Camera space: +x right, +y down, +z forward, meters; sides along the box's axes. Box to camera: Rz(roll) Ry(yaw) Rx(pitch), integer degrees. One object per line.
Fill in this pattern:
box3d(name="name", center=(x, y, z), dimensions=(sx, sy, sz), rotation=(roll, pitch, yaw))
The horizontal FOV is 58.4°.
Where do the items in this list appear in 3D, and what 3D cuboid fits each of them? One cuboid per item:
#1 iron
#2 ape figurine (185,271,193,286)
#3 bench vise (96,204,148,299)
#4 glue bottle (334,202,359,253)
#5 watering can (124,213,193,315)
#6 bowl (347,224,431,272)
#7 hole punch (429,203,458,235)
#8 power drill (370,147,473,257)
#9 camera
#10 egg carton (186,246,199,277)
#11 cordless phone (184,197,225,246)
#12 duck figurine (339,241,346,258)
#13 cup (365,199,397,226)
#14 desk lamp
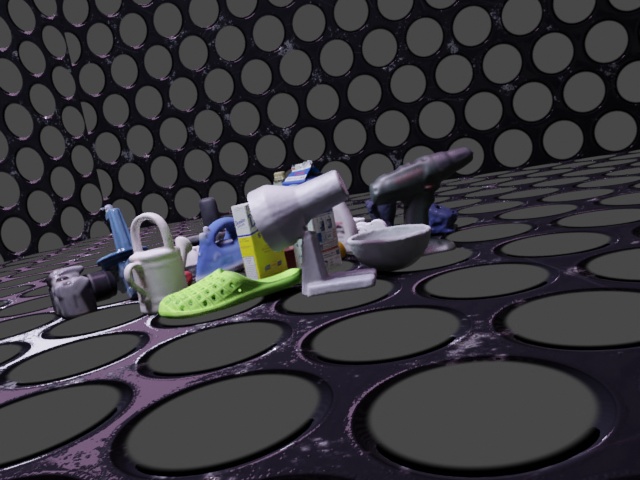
box3d(name="iron", center=(-0.246, 0.011, 1.442), dimensions=(0.118, 0.141, 0.259), rotation=(-7, 9, 23))
box3d(name="ape figurine", center=(-0.328, 0.075, 1.271), dimensions=(0.077, 0.092, 0.076), rotation=(-4, 10, 36))
box3d(name="bench vise", center=(-0.445, 0.020, 1.346), dimensions=(0.206, 0.220, 0.122), rotation=(-4, 10, 36))
box3d(name="glue bottle", center=(0.051, -0.054, 1.409), dimensions=(0.077, 0.173, 0.037), rotation=(-4, 10, 38))
box3d(name="watering can", center=(-0.323, 0.040, 1.145), dimensions=(0.101, 0.194, 0.173), rotation=(-9, 8, 7))
box3d(name="bowl", center=(0.140, 0.020, 1.128), dimensions=(0.167, 0.075, 0.167), rotation=(-10, 8, 2))
box3d(name="hole punch", center=(0.296, -0.063, 1.453), dimensions=(0.101, 0.091, 0.109), rotation=(-7, 9, 20))
box3d(name="power drill", center=(0.226, -0.077, 1.216), dimensions=(0.229, 0.208, 0.075), rotation=(-11, 8, -3))
box3d(name="camera", center=(-0.528, 0.105, 1.282), dimensions=(0.137, 0.101, 0.142), rotation=(-16, 10, -34))
box3d(name="egg carton", center=(-0.367, 0.061, 1.504), dimensions=(0.150, 0.069, 0.107), rotation=(-8, 8, 15))
box3d(name="cordless phone", center=(-0.349, -0.025, 1.671), dimensions=(0.147, 0.185, 0.094), rotation=(-11, 8, -8))
box3d(name="duck figurine", center=(0.012, 0.005, 1.357), dimensions=(0.078, 0.086, 0.104), rotation=(-17, 11, -41))
box3d(name="cup", center=(0.177, -0.072, 1.662), dimensions=(0.091, 0.095, 0.118), rotation=(-4, 10, 36))
box3d(name="desk lamp", center=(-0.014, -0.010, 1.033), dimensions=(0.203, 0.213, 0.118), rotation=(-9, 8, 8))
